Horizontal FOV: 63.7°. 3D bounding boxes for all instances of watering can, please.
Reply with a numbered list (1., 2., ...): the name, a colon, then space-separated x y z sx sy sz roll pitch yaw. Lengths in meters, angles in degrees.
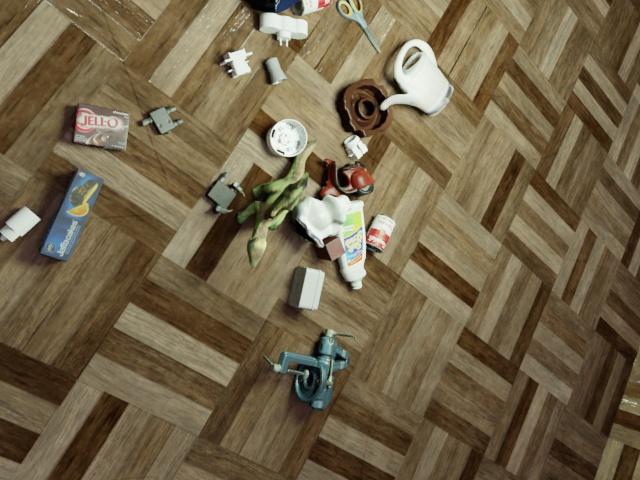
1. watering can: 0.298 -0.465 1.587 0.222 0.103 0.354 39 59 -24

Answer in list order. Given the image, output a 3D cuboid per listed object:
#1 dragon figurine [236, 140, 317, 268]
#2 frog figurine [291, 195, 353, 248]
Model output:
1. dragon figurine: -0.082 -0.116 1.308 0.121 0.242 0.415 36 75 -21
2. frog figurine: 0.004 -0.071 1.420 0.137 0.121 0.161 43 70 -5
